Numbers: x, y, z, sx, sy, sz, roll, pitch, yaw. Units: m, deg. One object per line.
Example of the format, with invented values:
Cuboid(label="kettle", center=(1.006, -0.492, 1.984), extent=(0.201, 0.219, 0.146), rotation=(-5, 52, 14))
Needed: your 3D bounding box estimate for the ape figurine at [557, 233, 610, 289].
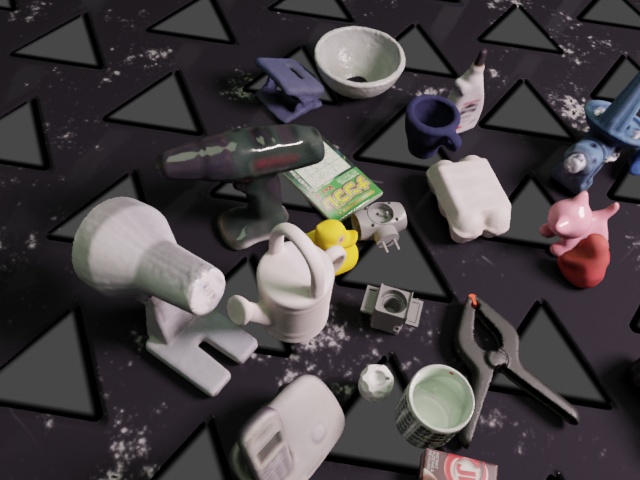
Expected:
Cuboid(label="ape figurine", center=(0.402, 0.024, 0.858), extent=(0.078, 0.092, 0.076), rotation=(4, 57, -2))

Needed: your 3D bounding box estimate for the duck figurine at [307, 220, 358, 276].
Cuboid(label="duck figurine", center=(0.008, 0.003, 0.841), extent=(0.104, 0.086, 0.077), rotation=(3, 57, -3))

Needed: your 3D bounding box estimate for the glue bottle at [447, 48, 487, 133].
Cuboid(label="glue bottle", center=(0.253, -0.254, 0.977), extent=(0.078, 0.173, 0.037), rotation=(-23, 61, -18))

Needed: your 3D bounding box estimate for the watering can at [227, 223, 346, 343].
Cuboid(label="watering can", center=(-0.036, 0.056, 0.738), extent=(0.100, 0.194, 0.173), rotation=(27, 59, 13))

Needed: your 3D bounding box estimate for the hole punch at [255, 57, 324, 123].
Cuboid(label="hole punch", center=(-0.054, -0.282, 1.018), extent=(0.101, 0.091, 0.108), rotation=(-33, 65, -23))

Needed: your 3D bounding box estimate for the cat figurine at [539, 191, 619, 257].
Cuboid(label="cat figurine", center=(0.396, -0.030, 0.877), extent=(0.128, 0.118, 0.067), rotation=(-10, 58, -11))

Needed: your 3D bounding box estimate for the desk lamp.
Cuboid(label="desk lamp", center=(-0.183, 0.066, 0.707), extent=(0.203, 0.213, 0.118), rotation=(31, 60, 15))

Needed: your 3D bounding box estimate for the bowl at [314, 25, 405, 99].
Cuboid(label="bowl", center=(0.070, -0.316, 1.061), extent=(0.167, 0.075, 0.167), rotation=(2, 57, -3))

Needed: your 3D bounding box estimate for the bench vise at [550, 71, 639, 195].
Cuboid(label="bench vise", center=(0.480, -0.179, 0.920), extent=(0.121, 0.220, 0.208), rotation=(26, 59, 12))

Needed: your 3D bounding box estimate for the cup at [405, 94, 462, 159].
Cuboid(label="cup", center=(0.191, -0.175, 0.967), extent=(0.092, 0.095, 0.117), rotation=(-26, 63, -20))

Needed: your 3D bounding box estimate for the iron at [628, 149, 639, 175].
Cuboid(label="iron", center=(0.648, -0.186, 0.986), extent=(0.118, 0.141, 0.259), rotation=(39, 62, 19))

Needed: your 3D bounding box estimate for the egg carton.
Cuboid(label="egg carton", center=(0.237, -0.067, 0.916), extent=(0.107, 0.069, 0.150), rotation=(-11, 59, -12))

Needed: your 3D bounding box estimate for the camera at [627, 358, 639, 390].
Cuboid(label="camera", center=(0.491, 0.194, 0.750), extent=(0.143, 0.101, 0.136), rotation=(-28, 63, -21))

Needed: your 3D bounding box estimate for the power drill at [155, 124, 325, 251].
Cuboid(label="power drill", center=(-0.105, -0.077, 0.810), extent=(0.230, 0.208, 0.075), rotation=(-22, 61, -18))

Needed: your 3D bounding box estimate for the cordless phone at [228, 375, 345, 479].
Cuboid(label="cordless phone", center=(-0.035, 0.210, 0.643), extent=(0.094, 0.185, 0.148), rotation=(34, 61, 17))
